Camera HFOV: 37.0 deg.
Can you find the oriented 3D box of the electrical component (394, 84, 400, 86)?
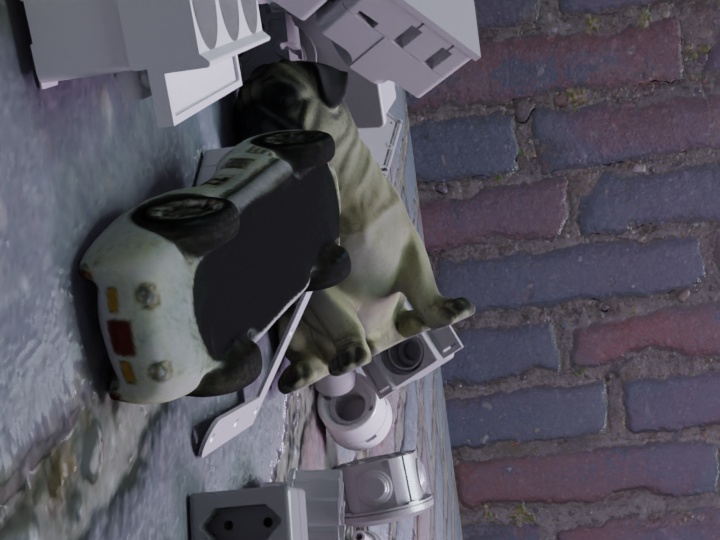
[{"bbox_3d":[-0.011,-0.205,0.884,0.056,0.109,0.108,59,25,-81],"label":"electrical component"}]

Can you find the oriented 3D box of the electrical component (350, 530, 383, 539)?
[{"bbox_3d":[0.005,0.239,0.921,0.061,0.035,0.035,71,14,-53],"label":"electrical component"}]

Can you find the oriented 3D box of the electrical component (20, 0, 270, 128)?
[{"bbox_3d":[-0.078,-0.100,0.404,0.121,0.063,0.078,-74,156,-73],"label":"electrical component"}]

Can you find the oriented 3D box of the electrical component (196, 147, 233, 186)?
[{"bbox_3d":[-0.058,-0.019,0.569,0.076,0.047,0.065,-88,169,-53],"label":"electrical component"}]

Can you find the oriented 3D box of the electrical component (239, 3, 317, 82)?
[{"bbox_3d":[-0.056,-0.141,0.711,0.055,0.048,0.066,-9,92,-76],"label":"electrical component"}]

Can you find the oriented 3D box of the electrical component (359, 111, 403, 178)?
[{"bbox_3d":[-0.014,-0.092,0.849,0.062,0.061,0.096,36,39,-18],"label":"electrical component"}]

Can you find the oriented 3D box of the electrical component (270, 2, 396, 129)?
[{"bbox_3d":[-0.024,-0.150,0.769,0.048,0.100,0.099,-63,148,-55],"label":"electrical component"}]

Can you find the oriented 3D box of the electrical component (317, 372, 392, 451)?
[{"bbox_3d":[-0.005,0.113,0.869,0.047,0.055,0.055,63,21,-62],"label":"electrical component"}]

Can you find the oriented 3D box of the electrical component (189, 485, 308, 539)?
[{"bbox_3d":[-0.046,0.147,0.508,0.075,0.047,0.083,59,26,-74],"label":"electrical component"}]

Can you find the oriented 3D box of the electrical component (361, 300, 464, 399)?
[{"bbox_3d":[0.022,0.029,0.856,0.121,0.079,0.063,59,17,12],"label":"electrical component"}]

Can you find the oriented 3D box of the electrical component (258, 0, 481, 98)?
[{"bbox_3d":[-0.016,-0.195,0.655,0.186,0.060,0.105,28,45,-34],"label":"electrical component"}]

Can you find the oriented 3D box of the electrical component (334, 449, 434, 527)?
[{"bbox_3d":[0.018,0.182,0.896,0.080,0.080,0.051,33,45,-82],"label":"electrical component"}]

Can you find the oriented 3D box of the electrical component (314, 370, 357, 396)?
[{"bbox_3d":[-0.022,0.066,0.828,0.044,0.044,0.065,-90,175,-45],"label":"electrical component"}]
